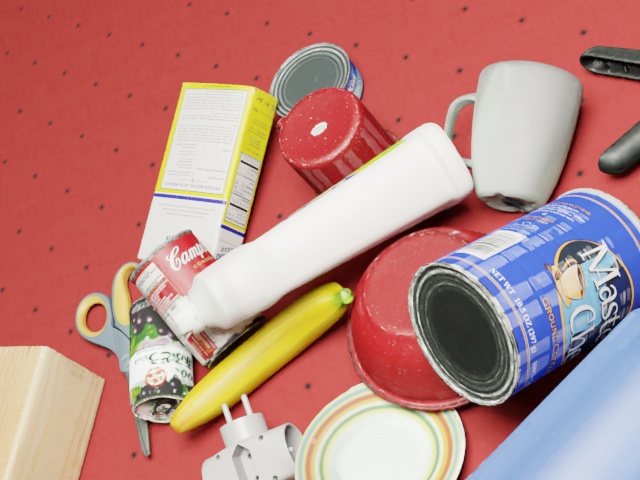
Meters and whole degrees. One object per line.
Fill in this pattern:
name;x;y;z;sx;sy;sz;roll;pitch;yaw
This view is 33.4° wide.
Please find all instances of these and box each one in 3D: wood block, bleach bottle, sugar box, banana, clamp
wood block;-0.274;0.205;0.938;0.091;0.090;0.206;-4;61;29
bleach bottle;-0.006;0.001;0.844;0.250;0.102;0.068;-31;90;-8
sugar box;-0.104;-0.057;0.995;0.093;0.048;0.176;9;83;36
banana;-0.044;0.090;0.880;0.198;0.069;0.037;-41;79;18
clamp;0.281;-0.127;0.820;0.172;0.039;0.120;-22;59;16

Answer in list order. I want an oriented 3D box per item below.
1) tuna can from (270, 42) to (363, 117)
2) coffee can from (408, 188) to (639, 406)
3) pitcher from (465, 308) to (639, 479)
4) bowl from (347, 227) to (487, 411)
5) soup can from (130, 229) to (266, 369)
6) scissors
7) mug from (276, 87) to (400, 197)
tuna can;-0.003;-0.142;1.008;0.086;0.033;0.086;-16;56;24
coffee can;0.146;0.036;0.725;0.140;0.103;0.103;-25;42;-29
pitcher;0.162;0.161;0.677;0.149;0.145;0.243;39;84;29
bowl;0.086;0.046;0.817;0.162;0.055;0.162;-15;51;19
soup can;-0.103;0.051;0.909;0.068;0.068;0.102;-42;82;4
scissors;-0.191;0.113;0.988;0.096;0.016;0.202;-18;55;24
mug;0.009;-0.083;0.934;0.117;0.081;0.093;26;79;39
